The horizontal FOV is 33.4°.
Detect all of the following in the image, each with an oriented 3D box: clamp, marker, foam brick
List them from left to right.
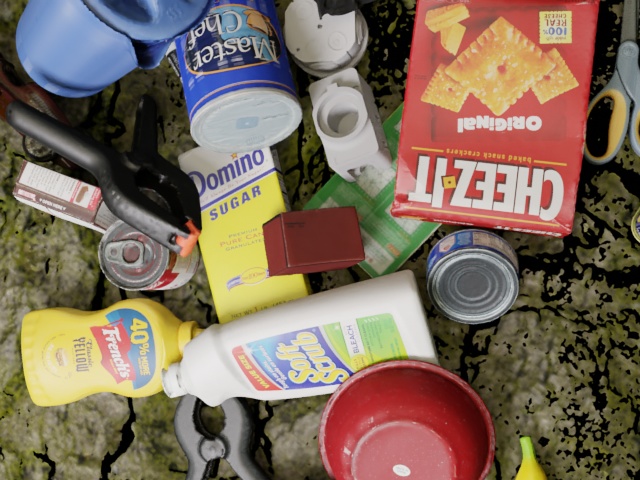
[{"bbox_3d":[-0.182,-0.066,0.976,0.210,0.164,0.036,54,131,31],"label":"clamp"},{"bbox_3d":[-0.124,-0.149,1.063,0.020,0.020,0.121,-30,83,8],"label":"marker"},{"bbox_3d":[-0.107,0.209,1.035,0.120,0.039,0.171,-19,82,3],"label":"clamp"},{"bbox_3d":[-0.006,0.001,0.984,0.078,0.051,0.053,-5,80,-22],"label":"foam brick"}]

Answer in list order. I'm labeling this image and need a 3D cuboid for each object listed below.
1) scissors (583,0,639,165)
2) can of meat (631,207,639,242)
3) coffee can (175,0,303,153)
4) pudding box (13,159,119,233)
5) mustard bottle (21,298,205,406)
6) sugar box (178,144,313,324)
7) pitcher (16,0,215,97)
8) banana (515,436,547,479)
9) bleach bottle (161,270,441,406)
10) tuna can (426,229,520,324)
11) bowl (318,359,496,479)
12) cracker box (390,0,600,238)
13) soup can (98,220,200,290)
[{"bbox_3d":[0.301,-0.160,0.985,0.096,0.016,0.202,20,91,9],"label":"scissors"},{"bbox_3d":[0.323,-0.037,0.941,0.057,0.084,0.102,31,93,10],"label":"can of meat"},{"bbox_3d":[-0.080,-0.166,0.989,0.103,0.102,0.140,-17,67,9],"label":"coffee can"},{"bbox_3d":[-0.232,-0.036,1.031,0.090,0.113,0.039,19,85,10],"label":"pudding box"},{"bbox_3d":[-0.192,0.107,1.045,0.192,0.058,0.096,-7,88,10],"label":"mustard bottle"},{"bbox_3d":[-0.071,-0.011,1.033,0.093,0.048,0.176,-16,86,7],"label":"sugar box"},{"bbox_3d":[-0.197,-0.220,0.965,0.145,0.243,0.149,42,66,-17],"label":"pitcher"},{"bbox_3d":[0.145,0.272,0.988,0.198,0.037,0.070,-44,60,4],"label":"banana"},{"bbox_3d":[-0.022,0.107,0.989,0.251,0.068,0.102,-16,112,6],"label":"bleach bottle"},{"bbox_3d":[0.140,0.034,0.977,0.086,0.033,0.086,3,122,5],"label":"tuna can"},{"bbox_3d":[0.075,0.190,0.947,0.162,0.055,0.162,2,107,7],"label":"bowl"},{"bbox_3d":[0.157,-0.118,0.969,0.164,0.072,0.214,7,88,7],"label":"cracker box"},{"bbox_3d":[-0.161,0.014,1.020,0.068,0.102,0.068,0,87,10],"label":"soup can"}]
